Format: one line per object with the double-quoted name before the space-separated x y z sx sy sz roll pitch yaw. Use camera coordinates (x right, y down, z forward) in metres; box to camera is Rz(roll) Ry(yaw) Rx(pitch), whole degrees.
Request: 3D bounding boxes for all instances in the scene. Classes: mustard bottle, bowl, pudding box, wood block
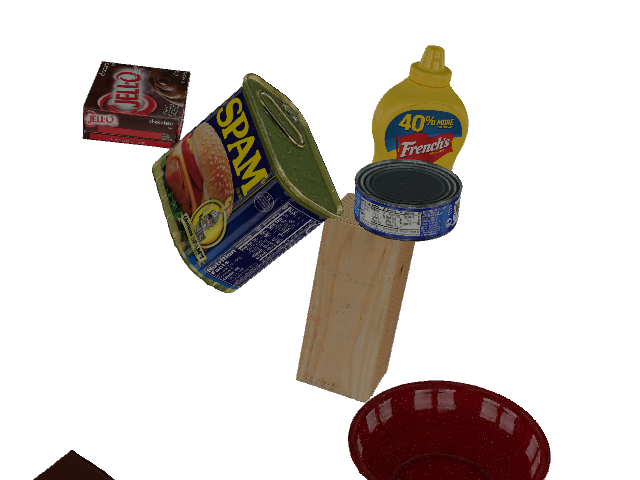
"mustard bottle" 0.098 -0.102 1.073 0.096 0.192 0.058 3 27 -12
"bowl" 0.102 0.183 0.868 0.162 0.055 0.162 1 30 -1
"pudding box" -0.176 -0.131 1.027 0.090 0.039 0.113 7 29 -5
"wood block" 0.042 0.064 1.207 0.090 0.206 0.090 17 24 14

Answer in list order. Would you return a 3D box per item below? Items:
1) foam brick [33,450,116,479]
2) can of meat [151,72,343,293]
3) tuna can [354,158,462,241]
"foam brick" -0.095 0.138 0.452 0.078 0.051 0.052 25 45 32
"can of meat" -0.046 -0.032 0.621 0.084 0.102 0.057 -38 -40 20
"tuna can" 0.070 -0.033 0.857 0.086 0.034 0.086 1 29 -1
